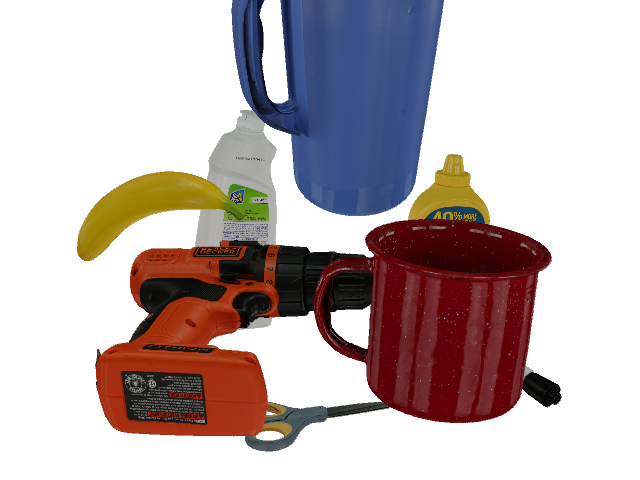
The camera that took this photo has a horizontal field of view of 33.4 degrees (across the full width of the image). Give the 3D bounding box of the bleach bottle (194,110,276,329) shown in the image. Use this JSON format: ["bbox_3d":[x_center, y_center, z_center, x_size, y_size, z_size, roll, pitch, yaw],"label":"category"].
[{"bbox_3d":[-0.089,-0.024,1.228,0.102,0.251,0.068,-1,20,-33],"label":"bleach bottle"}]

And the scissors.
[{"bbox_3d":[-0.006,0.204,1.190,0.201,0.016,0.096,3,23,-11],"label":"scissors"}]

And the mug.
[{"bbox_3d":[0.054,0.039,0.548,0.117,0.081,0.093,5,17,4],"label":"mug"}]

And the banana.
[{"bbox_3d":[-0.169,-0.027,1.019,0.198,0.069,0.037,-13,19,29],"label":"banana"}]

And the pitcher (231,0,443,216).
[{"bbox_3d":[0.022,-0.138,0.863,0.149,0.243,0.145,12,43,12],"label":"pitcher"}]

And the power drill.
[{"bbox_3d":[-0.055,0.057,0.705,0.184,0.057,0.187,-1,22,10],"label":"power drill"}]

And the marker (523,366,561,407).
[{"bbox_3d":[0.134,0.092,0.809,0.020,0.020,0.121,0,22,-39],"label":"marker"}]

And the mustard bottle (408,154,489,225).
[{"bbox_3d":[0.150,-0.006,1.254,0.096,0.192,0.058,0,15,-11],"label":"mustard bottle"}]
